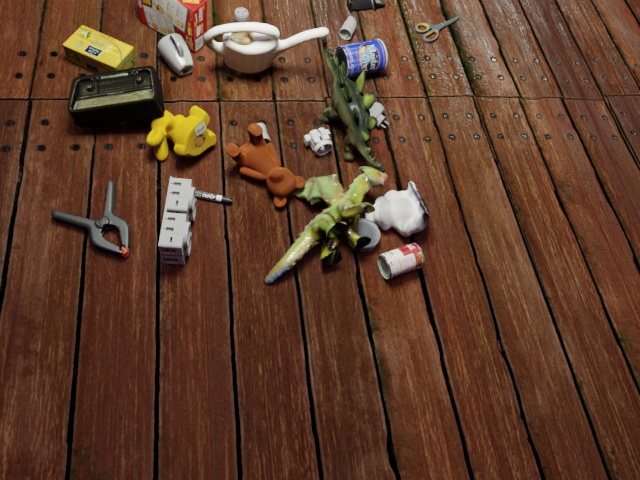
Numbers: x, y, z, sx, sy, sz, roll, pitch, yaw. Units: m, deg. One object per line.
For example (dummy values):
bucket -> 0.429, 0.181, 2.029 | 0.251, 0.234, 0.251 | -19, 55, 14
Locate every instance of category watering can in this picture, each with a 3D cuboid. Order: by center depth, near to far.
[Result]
watering can -> -0.161, -0.563, 1.503 | 0.348, 0.223, 0.105 | -3, 83, -12

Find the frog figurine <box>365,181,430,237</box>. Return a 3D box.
frog figurine -> 0.208, -0.069, 1.386 | 0.158, 0.122, 0.139 | -27, 76, 16

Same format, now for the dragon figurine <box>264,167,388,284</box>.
dragon figurine -> 0.004, -0.067, 1.338 | 0.411, 0.119, 0.248 | -27, 47, -3
